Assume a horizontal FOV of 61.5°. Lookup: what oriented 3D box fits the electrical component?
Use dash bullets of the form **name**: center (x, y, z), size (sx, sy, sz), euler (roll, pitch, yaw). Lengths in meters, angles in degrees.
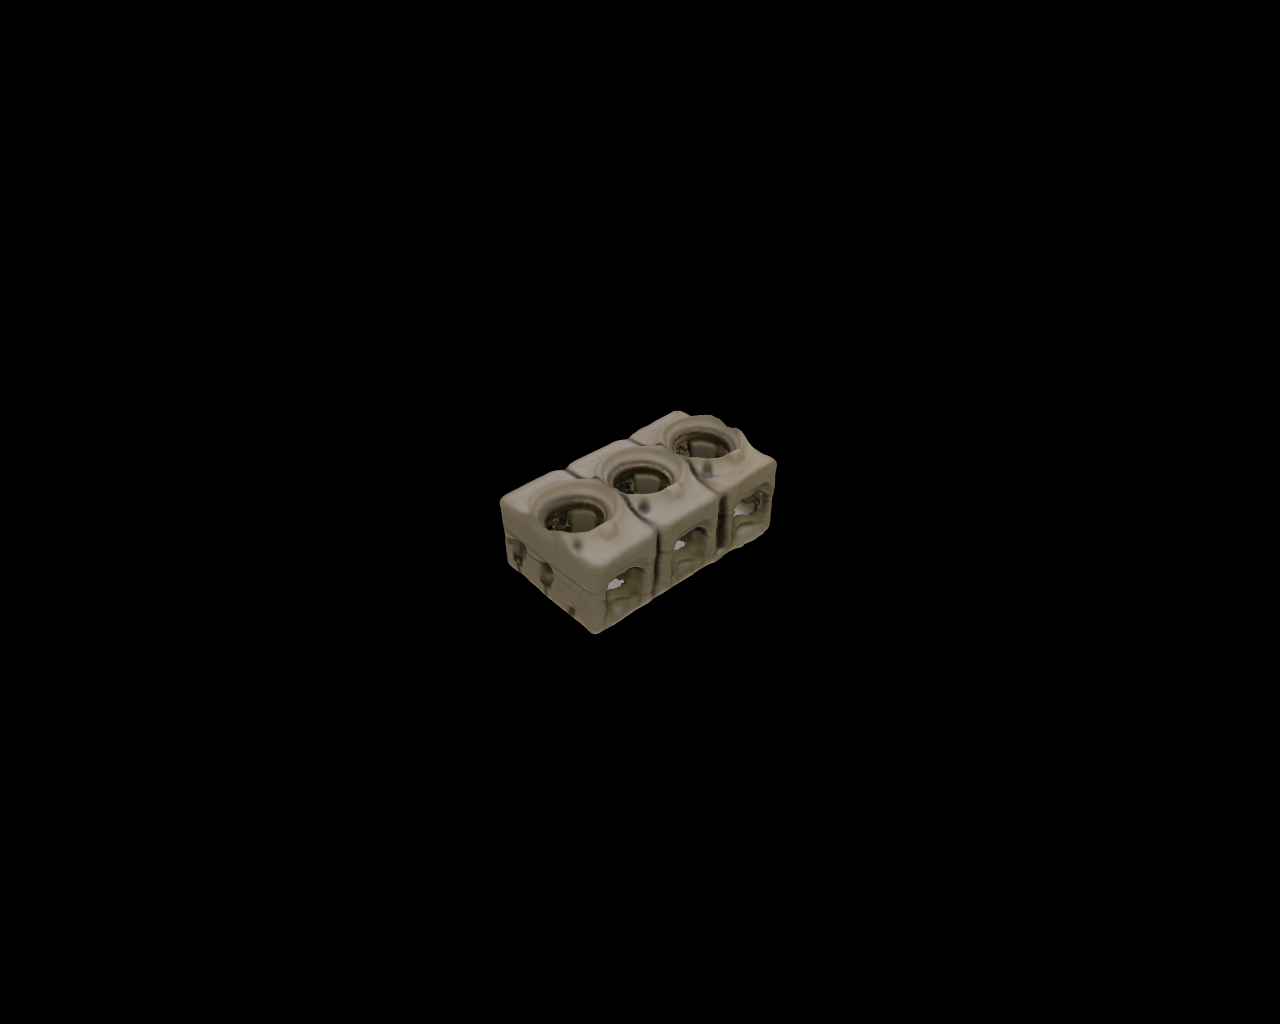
- **electrical component**: center (0.001, -0.003, 0.650), size (0.150, 0.061, 0.089), euler (-29, 46, -33)
